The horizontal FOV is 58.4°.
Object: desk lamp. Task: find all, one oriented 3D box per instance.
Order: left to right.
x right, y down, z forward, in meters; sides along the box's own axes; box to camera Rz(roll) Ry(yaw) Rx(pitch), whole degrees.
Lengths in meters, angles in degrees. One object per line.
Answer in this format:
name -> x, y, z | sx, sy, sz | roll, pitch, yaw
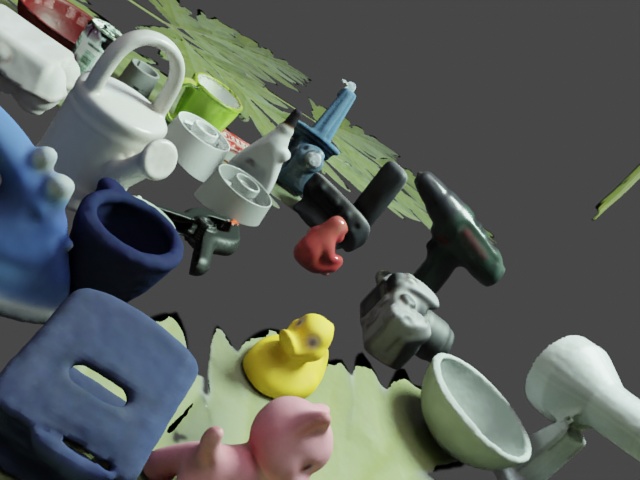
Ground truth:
desk lamp -> 0.331, 0.259, 0.748 | 0.118, 0.213, 0.203 | 30, 22, -30

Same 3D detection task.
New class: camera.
camera -> 0.139, 0.124, 0.844 | 0.137, 0.100, 0.143 | 37, 20, -13

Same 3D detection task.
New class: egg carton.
egg carton -> -0.364, -0.217, 0.676 | 0.151, 0.069, 0.107 | 35, 20, -18

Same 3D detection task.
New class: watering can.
watering can -> -0.203, -0.121, 0.585 | 0.173, 0.194, 0.101 | 44, 19, 8

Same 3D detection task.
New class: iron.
iron -> -0.265, -0.055, 0.406 | 0.259, 0.141, 0.118 | 35, 20, -16

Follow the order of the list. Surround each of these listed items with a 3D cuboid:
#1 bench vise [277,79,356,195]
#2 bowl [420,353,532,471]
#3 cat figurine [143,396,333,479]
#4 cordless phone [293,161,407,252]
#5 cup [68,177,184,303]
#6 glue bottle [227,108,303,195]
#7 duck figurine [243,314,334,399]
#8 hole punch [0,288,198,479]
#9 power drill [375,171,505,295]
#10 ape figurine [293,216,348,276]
bench vise -> 0.009, -0.197, 1.108 | 0.122, 0.219, 0.207 | 27, 24, -34
bowl -> 0.185, 0.232, 0.739 | 0.168, 0.074, 0.167 | 36, 20, -15
cat figurine -> -0.044, 0.152, 0.415 | 0.128, 0.117, 0.067 | 21, 28, -45
cordless phone -> 0.057, -0.083, 1.005 | 0.147, 0.185, 0.094 | 46, 20, 13
cup -> -0.184, 0.010, 0.489 | 0.092, 0.095, 0.117 | 15, 32, -51
glue bottle -> -0.081, -0.124, 0.853 | 0.078, 0.173, 0.037 | 39, 19, -6
duck figurine -> -0.018, 0.113, 0.594 | 0.105, 0.086, 0.077 | 12, 34, -54
hole punch -> -0.146, 0.102, 0.371 | 0.109, 0.091, 0.101 | 37, 20, -12
power drill -> 0.199, 0.023, 1.011 | 0.230, 0.208, 0.076 | 40, 19, -4
ape figurine -> 0.008, 0.003, 0.869 | 0.076, 0.092, 0.077 | 21, 28, -45
